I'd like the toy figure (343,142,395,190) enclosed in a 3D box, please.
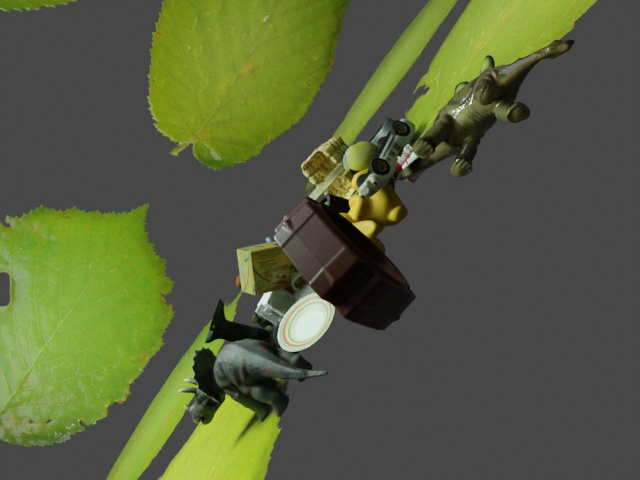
[{"bbox_3d":[0.117,-0.141,1.181,0.089,0.180,0.082,-19,42,23],"label":"toy figure"}]

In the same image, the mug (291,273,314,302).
[{"bbox_3d":[-0.001,0.100,1.148,0.107,0.109,0.081,-43,13,7],"label":"mug"}]

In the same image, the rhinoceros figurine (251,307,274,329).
[{"bbox_3d":[-0.118,0.173,1.517,0.190,0.073,0.112,-55,0,8],"label":"rhinoceros figurine"}]

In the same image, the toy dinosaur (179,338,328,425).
[{"bbox_3d":[-0.147,0.258,1.063,0.404,0.192,0.131,-45,18,47],"label":"toy dinosaur"}]

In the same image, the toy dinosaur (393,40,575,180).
[{"bbox_3d":[0.256,-0.207,0.978,0.471,0.105,0.198,-38,15,48],"label":"toy dinosaur"}]

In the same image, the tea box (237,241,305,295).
[{"bbox_3d":[-0.088,0.053,1.170,0.068,0.169,0.098,7,104,56],"label":"tea box"}]

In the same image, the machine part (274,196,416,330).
[{"bbox_3d":[0.040,0.034,0.821,0.087,0.201,0.201,-48,56,11],"label":"machine part"}]

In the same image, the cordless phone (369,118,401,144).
[{"bbox_3d":[0.197,-0.228,1.372,0.146,0.088,0.184,-51,23,14],"label":"cordless phone"}]

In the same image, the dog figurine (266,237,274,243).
[{"bbox_3d":[-0.030,-0.007,1.558,0.219,0.109,0.191,-35,-31,-1],"label":"dog figurine"}]

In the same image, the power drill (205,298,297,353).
[{"bbox_3d":[-0.134,0.194,1.157,0.232,0.207,0.086,121,159,-50],"label":"power drill"}]

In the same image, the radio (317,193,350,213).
[{"bbox_3d":[-0.003,-0.004,1.283,0.229,0.073,0.131,140,138,-56],"label":"radio"}]

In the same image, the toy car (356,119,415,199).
[{"bbox_3d":[0.130,-0.160,1.051,0.202,0.056,0.073,-61,7,-33],"label":"toy car"}]

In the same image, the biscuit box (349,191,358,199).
[{"bbox_3d":[0.096,-0.080,1.358,0.202,0.059,0.063,-56,11,-3],"label":"biscuit box"}]

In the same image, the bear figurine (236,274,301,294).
[{"bbox_3d":[-0.110,0.121,1.294,0.120,0.196,0.132,-64,12,-25],"label":"bear figurine"}]

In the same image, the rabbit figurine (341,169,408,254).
[{"bbox_3d":[0.085,-0.036,1.095,0.173,0.121,0.162,-26,49,-3],"label":"rabbit figurine"}]
